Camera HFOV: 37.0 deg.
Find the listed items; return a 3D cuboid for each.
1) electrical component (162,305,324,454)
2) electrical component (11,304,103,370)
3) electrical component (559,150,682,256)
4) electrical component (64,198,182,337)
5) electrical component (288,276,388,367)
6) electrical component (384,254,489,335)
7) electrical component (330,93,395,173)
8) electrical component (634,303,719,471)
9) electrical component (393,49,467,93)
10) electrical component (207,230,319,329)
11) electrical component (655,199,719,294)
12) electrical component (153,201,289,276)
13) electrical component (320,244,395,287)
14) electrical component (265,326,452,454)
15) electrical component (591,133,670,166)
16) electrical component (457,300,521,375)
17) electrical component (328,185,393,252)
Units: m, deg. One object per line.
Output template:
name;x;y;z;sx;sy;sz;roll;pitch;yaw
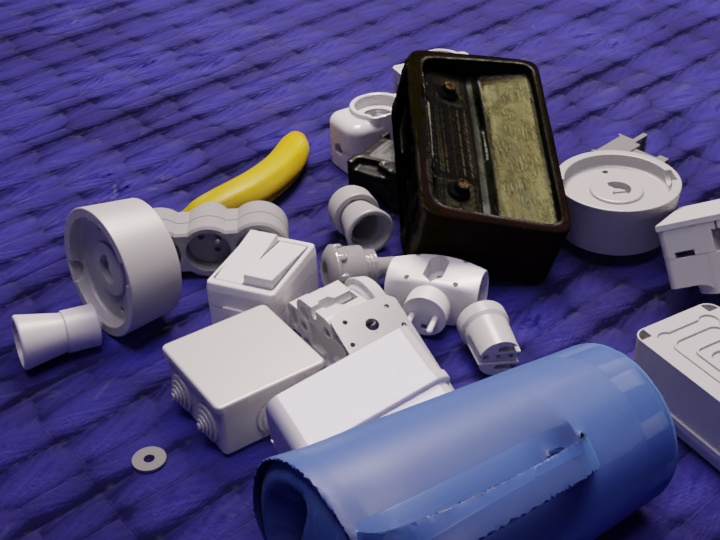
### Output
electrical component;-0.084;0.079;0.785;0.100;0.048;0.100;-23;39;-27
electrical component;-0.237;0.050;0.848;0.065;0.044;0.044;-14;35;-24
electrical component;0.225;-0.054;0.950;0.108;0.060;0.108;-2;34;1
electrical component;-0.186;-0.007;0.872;0.060;0.108;0.108;-22;38;-36
electrical component;-0.010;0.040;0.832;0.057;0.058;0.078;-27;41;-26
electrical component;0.056;0.026;0.860;0.077;0.043;0.079;9;36;17
electrical component;0.019;-0.142;1.095;0.095;0.059;0.054;-21;38;-24
electrical component;0.252;0.083;0.750;0.078;0.057;0.113;-19;37;-22
electrical component;0.105;-0.177;1.139;0.089;0.061;0.150;-15;36;-18
electrical component;-0.080;0.016;0.868;0.062;0.061;0.096;11;37;20
electrical component;0.339;-0.032;0.837;0.186;0.060;0.105;-12;6;28
electrical component;-0.133;-0.035;0.955;0.138;0.052;0.073;-4;34;-2
electrical component;0.000;0.000;0.902;0.062;0.048;0.048;-6;34;-17
electrical component;0.001;0.098;0.706;0.113;0.078;0.057;-28;61;-16
electrical component;0.257;-0.093;1.023;0.081;0.042;0.064;-31;47;-34
electrical component;0.099;0.052;0.822;0.040;0.040;0.046;-9;40;-10
electrical component;-0.001;-0.046;0.968;0.045;0.045;0.055;-14;35;-17
